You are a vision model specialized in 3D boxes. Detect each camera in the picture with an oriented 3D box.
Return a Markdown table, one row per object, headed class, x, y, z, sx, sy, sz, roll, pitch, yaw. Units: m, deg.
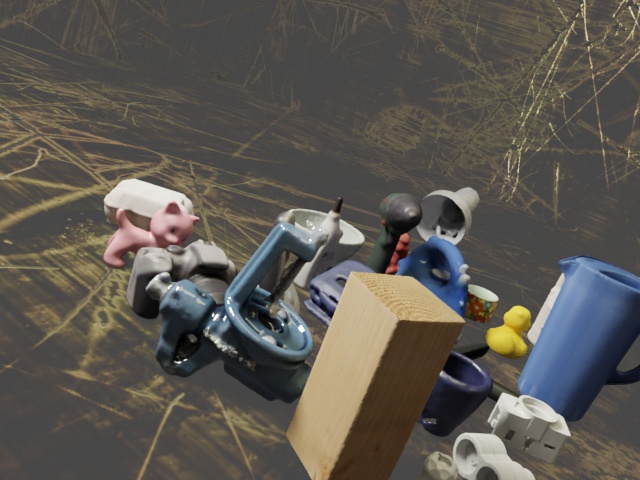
| class | x | y | z | sx | sy | sz | roll | pitch | yaw |
| --- | --- | --- | --- | --- | --- | --- | --- | --- | --- |
| camera | -0.167 | 0.065 | 0.761 | 0.144 | 0.101 | 0.136 | 9 | 21 | -32 |

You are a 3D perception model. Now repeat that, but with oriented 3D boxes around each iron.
| class | x | y | z | sx | sy | sz | roll | pitch | yaw |
| --- | --- | --- | --- | --- | --- | --- | --- | --- | --- |
| iron | 0.239 | 0.075 | 1.098 | 0.119 | 0.141 | 0.258 | 15 | 19 | -15 |

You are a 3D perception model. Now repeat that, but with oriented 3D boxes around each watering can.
| class | x | y | z | sx | sy | sz | roll | pitch | yaw |
| --- | --- | --- | --- | --- | --- | --- | --- | --- | --- |
| watering can | 0.494 | 0.133 | 1.120 | 0.100 | 0.194 | 0.173 | 26 | 19 | 19 |

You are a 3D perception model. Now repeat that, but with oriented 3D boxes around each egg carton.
| class | x | y | z | sx | sy | sz | roll | pitch | yaw |
| --- | --- | --- | --- | --- | --- | --- | --- | --- | --- |
| egg carton | -0.299 | -0.053 | 1.012 | 0.150 | 0.069 | 0.107 | 17 | 18 | -11 |

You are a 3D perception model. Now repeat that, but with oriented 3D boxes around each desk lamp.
| class | x | y | z | sx | sy | sz | roll | pitch | yaw |
| --- | --- | --- | --- | --- | --- | --- | --- | --- | --- |
| desk lamp | 0.283 | -0.017 | 1.295 | 0.117 | 0.213 | 0.204 | 28 | 20 | 24 |

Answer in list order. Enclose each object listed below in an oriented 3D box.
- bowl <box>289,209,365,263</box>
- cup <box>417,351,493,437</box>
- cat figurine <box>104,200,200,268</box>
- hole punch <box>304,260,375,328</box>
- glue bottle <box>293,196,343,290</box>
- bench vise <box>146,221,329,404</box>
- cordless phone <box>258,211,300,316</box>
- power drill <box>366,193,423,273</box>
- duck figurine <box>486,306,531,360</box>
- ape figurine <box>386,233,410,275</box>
| class | x | y | z | sx | sy | sz | roll | pitch | yaw |
| --- | --- | --- | --- | --- | --- | --- | --- | --- | --- |
| bowl | 0.002 | 0.002 | 1.166 | 0.167 | 0.075 | 0.167 | 18 | 18 | -6 |
| cup | 0.148 | 0.197 | 0.725 | 0.118 | 0.095 | 0.091 | 15 | 19 | -14 |
| cat figurine | -0.250 | -0.013 | 0.870 | 0.128 | 0.118 | 0.067 | 13 | 19 | -22 |
| hole punch | 0.044 | 0.090 | 0.929 | 0.101 | 0.091 | 0.108 | 0 | 27 | -47 |
| glue bottle | 0.009 | 0.004 | 1.009 | 0.037 | 0.173 | 0.078 | 32 | 21 | 32 |
| bench vise | -0.086 | 0.069 | 0.641 | 0.208 | 0.220 | 0.121 | 14 | 19 | -18 |
| cordless phone | -0.056 | 0.041 | 0.811 | 0.094 | 0.185 | 0.147 | 20 | 18 | 1 |
| power drill | 0.130 | 0.006 | 1.073 | 0.075 | 0.208 | 0.229 | 19 | 18 | -4 |
| duck figurine | 0.355 | 0.164 | 1.055 | 0.077 | 0.086 | 0.105 | 27 | 19 | 19 |
| ape figurine | 0.165 | 0.026 | 1.241 | 0.078 | 0.092 | 0.076 | 19 | 18 | -3 |
